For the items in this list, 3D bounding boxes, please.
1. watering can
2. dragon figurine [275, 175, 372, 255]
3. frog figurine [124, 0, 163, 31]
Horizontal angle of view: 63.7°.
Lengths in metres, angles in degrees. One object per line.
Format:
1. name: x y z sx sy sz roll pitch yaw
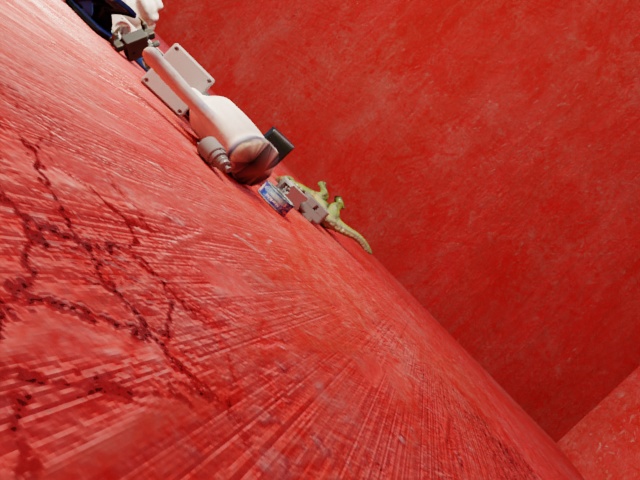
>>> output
1. watering can: -0.198 -0.222 0.996 0.227 0.104 0.344 47 4 19
2. dragon figurine: 0.005 -0.089 1.766 0.414 0.120 0.244 45 22 16
3. frog figurine: -0.579 -0.727 1.640 0.136 0.159 0.124 44 3 -15
